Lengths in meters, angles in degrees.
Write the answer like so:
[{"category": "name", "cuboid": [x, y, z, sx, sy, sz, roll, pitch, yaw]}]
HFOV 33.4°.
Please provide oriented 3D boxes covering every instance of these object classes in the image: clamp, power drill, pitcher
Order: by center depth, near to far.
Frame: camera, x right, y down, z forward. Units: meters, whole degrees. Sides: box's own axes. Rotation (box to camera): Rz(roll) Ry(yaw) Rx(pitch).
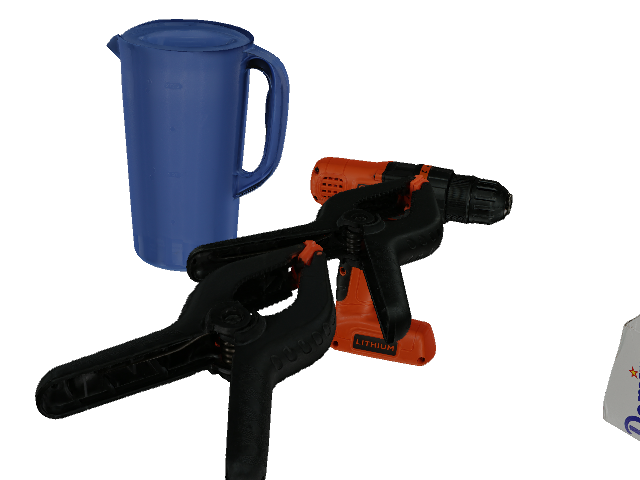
[{"category": "clamp", "cuboid": [-0.038, 0.058, 0.521, 0.120, 0.039, 0.171, 31, 47, 26]}, {"category": "clamp", "cuboid": [0.017, -0.001, 0.757, 0.165, 0.036, 0.209, 13, 29, 21]}, {"category": "power drill", "cuboid": [0.078, 0.019, 0.990, 0.185, 0.188, 0.057, 9, 20, 17]}, {"category": "pitcher", "cuboid": [-0.126, -0.095, 1.080, 0.144, 0.243, 0.149, -11, 28, -28]}]

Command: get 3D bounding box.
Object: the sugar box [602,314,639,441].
[{"category": "sugar box", "cuboid": [0.297, 0.131, 0.783, 0.176, 0.093, 0.048, 28, 36, 36]}]
